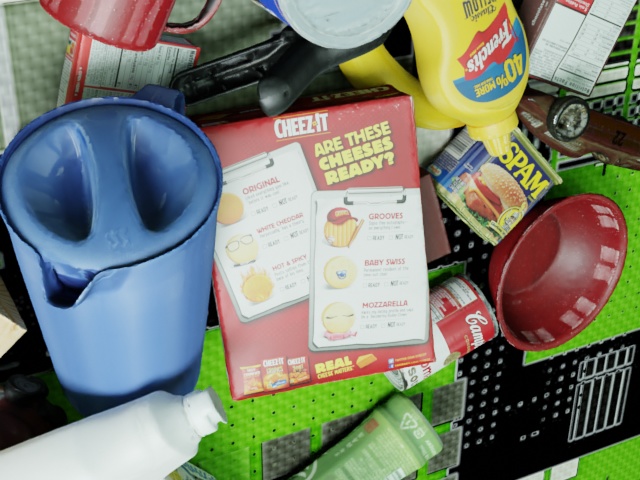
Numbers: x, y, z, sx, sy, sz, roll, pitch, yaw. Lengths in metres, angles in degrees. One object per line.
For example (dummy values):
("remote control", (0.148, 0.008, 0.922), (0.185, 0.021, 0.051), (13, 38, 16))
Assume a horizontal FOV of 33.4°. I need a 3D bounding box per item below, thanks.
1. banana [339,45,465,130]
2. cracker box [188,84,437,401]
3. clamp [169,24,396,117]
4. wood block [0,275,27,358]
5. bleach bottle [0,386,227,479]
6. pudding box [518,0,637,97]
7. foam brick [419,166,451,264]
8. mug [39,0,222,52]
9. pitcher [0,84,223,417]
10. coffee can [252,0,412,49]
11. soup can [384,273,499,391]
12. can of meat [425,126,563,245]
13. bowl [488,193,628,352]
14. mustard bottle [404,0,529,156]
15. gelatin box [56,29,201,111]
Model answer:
("banana", (0.056, -0.138, 0.836), (0.069, 0.037, 0.197), (-43, 129, -2))
("cracker box", (-0.005, 0.001, 0.812), (0.164, 0.072, 0.214), (-10, 108, -8))
("clamp", (-0.008, -0.126, 0.725), (0.171, 0.120, 0.039), (-31, 123, -21))
("wood block", (-0.310, 0.093, 0.721), (0.206, 0.091, 0.090), (-46, 129, 0))
("bleach bottle", (-0.183, 0.162, 0.717), (0.251, 0.068, 0.102), (-26, 160, 3))
("pudding box", (0.212, -0.185, 0.900), (0.089, 0.039, 0.114), (12, 112, -36))
("foam brick", (0.068, -0.019, 0.890), (0.051, 0.053, 0.078), (-23, 113, -13))
("mug", (-0.118, -0.170, 0.684), (0.117, 0.093, 0.082), (15, 113, -29))
("pitcher", (-0.131, 0.021, 0.728), (0.149, 0.145, 0.243), (-24, 151, -22))
("coffee can", (-0.011, -0.195, 0.699), (0.102, 0.140, 0.103), (-14, 122, -23))
("soup can", (0.100, 0.083, 0.966), (0.102, 0.069, 0.068), (-29, 127, -12))
("can of meat", (0.147, -0.054, 0.924), (0.084, 0.057, 0.102), (-47, 129, 3))
("bowl", (0.211, 0.022, 0.998), (0.161, 0.055, 0.162), (-16, 122, -28))
("mustard bottle", (0.116, -0.152, 0.827), (0.096, 0.058, 0.191), (-34, 118, -26))
("gelatin box", (-0.135, -0.110, 0.747), (0.089, 0.030, 0.073), (3, 113, -32))
